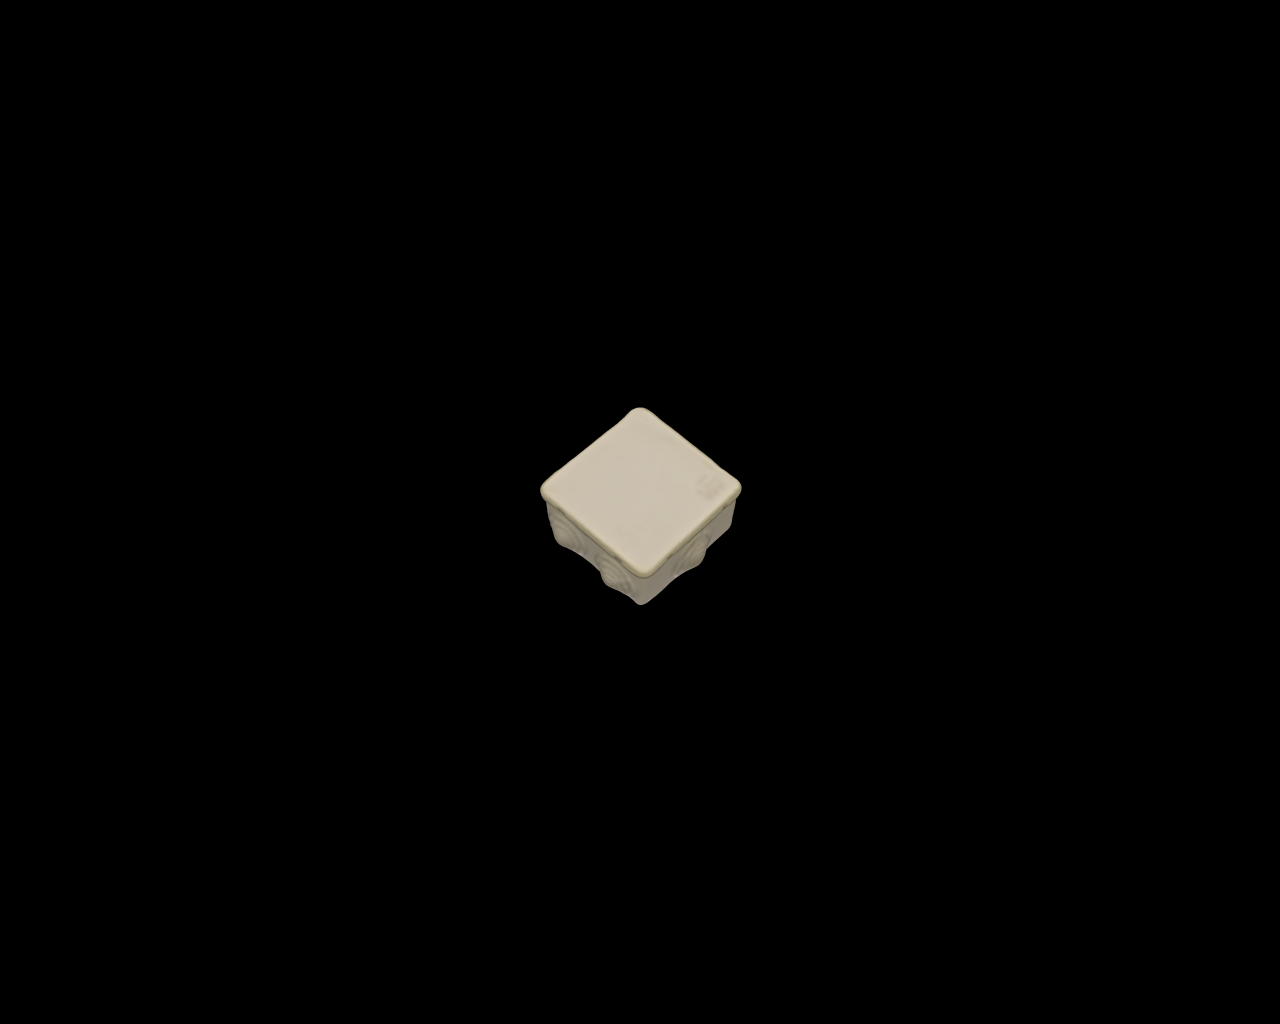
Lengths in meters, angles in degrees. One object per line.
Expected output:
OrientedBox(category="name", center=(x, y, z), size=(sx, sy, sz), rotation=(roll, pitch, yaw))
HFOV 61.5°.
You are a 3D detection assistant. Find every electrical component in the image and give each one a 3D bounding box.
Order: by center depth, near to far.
OrientedBox(category="electrical component", center=(0.001, -0.003, 0.650), size=(0.100, 0.100, 0.048), rotation=(39, -24, 22))
